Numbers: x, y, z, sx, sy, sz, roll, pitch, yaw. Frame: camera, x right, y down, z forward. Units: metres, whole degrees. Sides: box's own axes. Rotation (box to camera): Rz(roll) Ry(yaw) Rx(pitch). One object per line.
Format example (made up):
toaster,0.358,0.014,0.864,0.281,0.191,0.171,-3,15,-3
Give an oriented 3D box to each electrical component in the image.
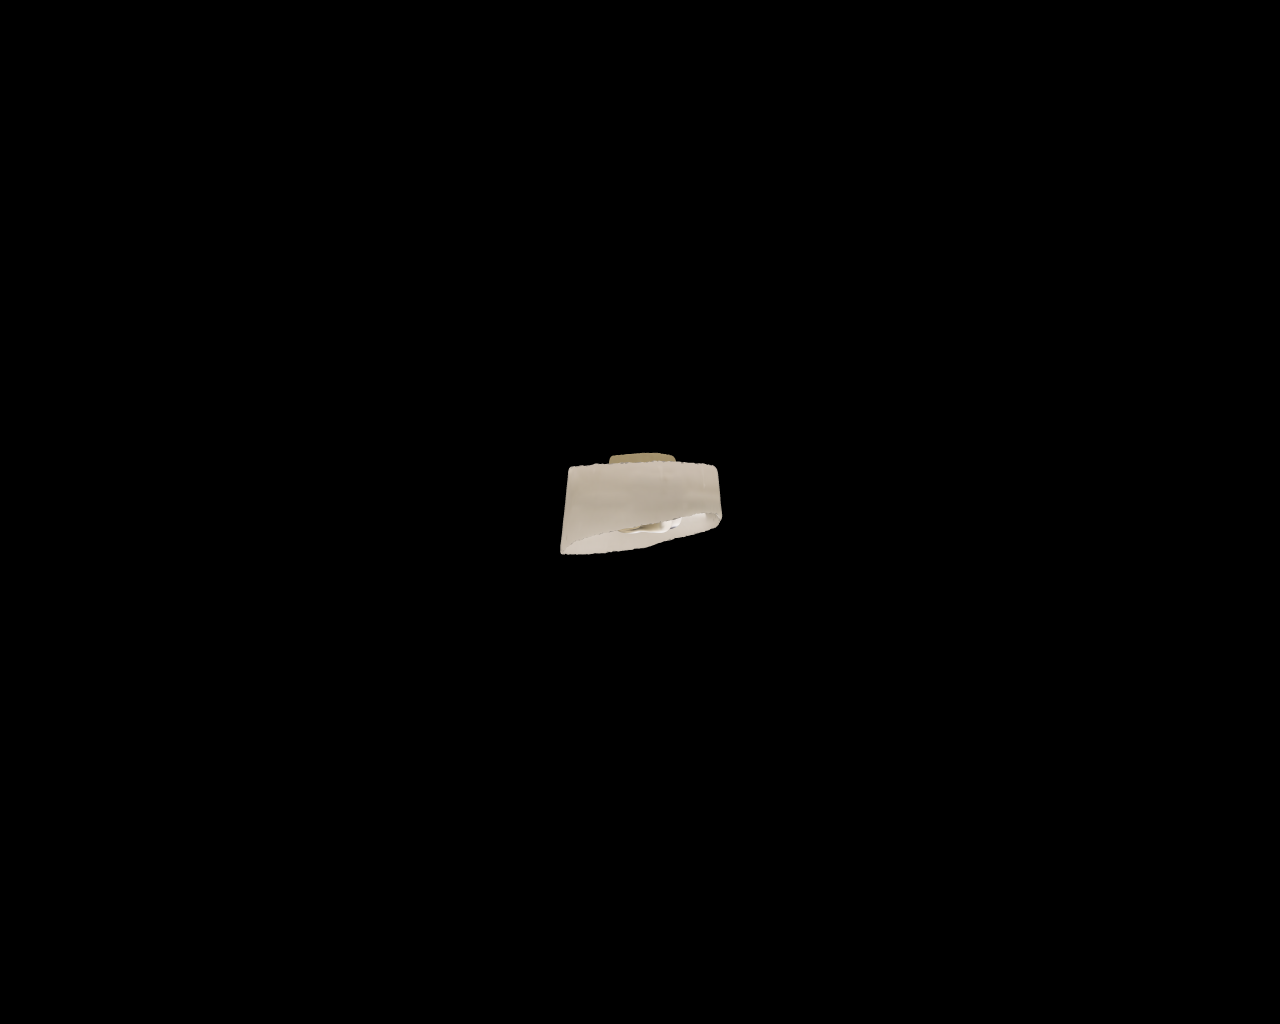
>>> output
electrical component,0.001,-0.003,0.650,0.099,0.064,0.099,0,-2,0
